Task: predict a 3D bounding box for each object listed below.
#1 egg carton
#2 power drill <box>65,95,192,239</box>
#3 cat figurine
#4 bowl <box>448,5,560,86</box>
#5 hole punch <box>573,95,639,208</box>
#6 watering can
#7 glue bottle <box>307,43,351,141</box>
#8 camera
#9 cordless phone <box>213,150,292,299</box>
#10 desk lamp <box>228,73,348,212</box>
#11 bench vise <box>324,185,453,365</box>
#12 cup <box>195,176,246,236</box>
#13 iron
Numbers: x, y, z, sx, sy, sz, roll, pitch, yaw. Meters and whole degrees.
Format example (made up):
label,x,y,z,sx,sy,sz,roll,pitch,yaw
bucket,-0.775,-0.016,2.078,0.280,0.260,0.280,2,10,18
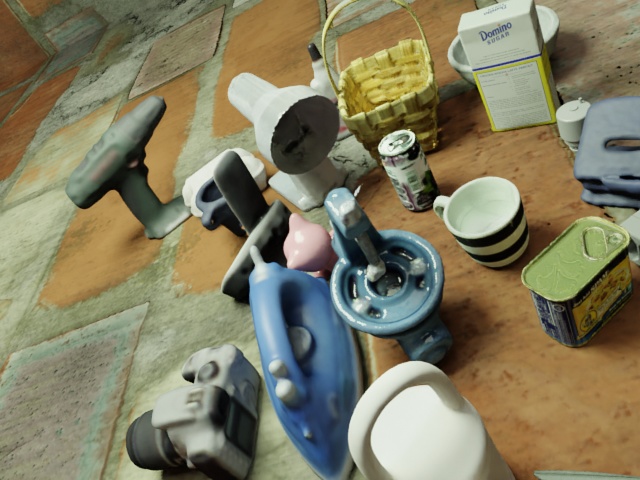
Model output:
label,x,y,z,sx,sy,sz,roll,pitch,yaw
egg carton,-0.168,-0.097,1.009,0.150,0.070,0.107,-39,38,-8
power drill,-0.316,-0.112,1.016,0.230,0.209,0.075,-40,39,-9
cat figurine,0.007,0.003,0.740,0.128,0.118,0.067,-44,39,-14
bowl,0.289,-0.286,0.889,0.167,0.075,0.167,-19,40,17
hole punch,0.344,-0.097,0.632,0.108,0.091,0.101,8,54,40
watering can,0.090,0.167,0.442,0.172,0.195,0.101,6,53,39
glue bottle,0.020,-0.252,0.960,0.078,0.174,0.037,-29,38,5
camera,-0.151,0.199,0.653,0.136,0.101,0.143,-18,40,18
cordless phone,-0.112,-0.019,0.790,0.093,0.186,0.148,-1,48,35
desk lamp,-0.046,-0.147,0.861,0.118,0.214,0.202,-42,39,-11
bench vise,0.040,0.019,0.615,0.121,0.220,0.206,-45,39,-15
cup,-0.141,-0.043,0.911,0.091,0.095,0.118,-8,44,28
iron,-0.029,0.122,0.617,0.118,0.142,0.258,-27,38,8
